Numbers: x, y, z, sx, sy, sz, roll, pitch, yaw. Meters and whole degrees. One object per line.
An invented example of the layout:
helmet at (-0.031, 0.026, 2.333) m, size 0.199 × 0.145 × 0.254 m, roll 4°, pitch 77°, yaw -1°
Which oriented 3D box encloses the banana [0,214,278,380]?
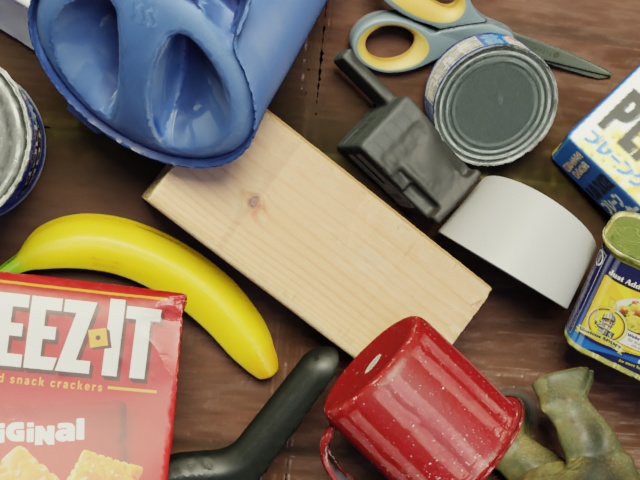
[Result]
banana at (-0.109, 0.029, 0.701) m, size 0.197 × 0.037 × 0.070 m, roll 22°, pitch 104°, yaw -11°

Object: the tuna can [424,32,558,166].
tuna can at (0.114, -0.095, 0.721) m, size 0.086 × 0.034 × 0.086 m, roll -4°, pitch 118°, yaw -8°

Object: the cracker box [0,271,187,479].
cracker box at (-0.170, 0.128, 0.620) m, size 0.164 × 0.072 × 0.213 m, roll 7°, pitch 80°, yaw -12°

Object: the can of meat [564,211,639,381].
can of meat at (0.216, 0.043, 0.681) m, size 0.102 × 0.057 × 0.084 m, roll 26°, pitch 126°, yaw 17°

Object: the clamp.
clamp at (-0.053, 0.157, 0.695) m, size 0.210 × 0.036 × 0.164 m, roll -16°, pitch 119°, yaw 1°

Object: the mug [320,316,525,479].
mug at (0.049, 0.106, 0.624) m, size 0.081 × 0.093 × 0.117 m, roll 44°, pitch 112°, yaw -6°

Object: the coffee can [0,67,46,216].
coffee can at (-0.215, -0.058, 0.619) m, size 0.102 × 0.140 × 0.103 m, roll -1°, pitch 93°, yaw -11°

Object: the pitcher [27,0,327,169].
pitcher at (-0.055, -0.165, 0.620) m, size 0.149 × 0.145 × 0.242 m, roll 14°, pitch 53°, yaw 20°

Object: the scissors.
scissors at (0.104, -0.129, 0.737) m, size 0.201 × 0.016 × 0.096 m, roll 28°, pitch 120°, yaw -30°

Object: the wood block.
wood block at (-0.004, 0.001, 0.691) m, size 0.206 × 0.090 × 0.091 m, roll 38°, pitch 87°, yaw -11°

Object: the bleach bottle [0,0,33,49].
bleach bottle at (-0.118, -0.236, 0.660) m, size 0.068 × 0.103 × 0.250 m, roll 32°, pitch 79°, yaw -14°
